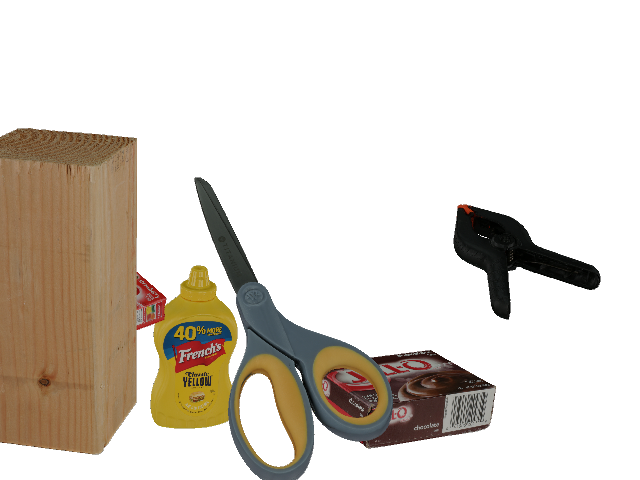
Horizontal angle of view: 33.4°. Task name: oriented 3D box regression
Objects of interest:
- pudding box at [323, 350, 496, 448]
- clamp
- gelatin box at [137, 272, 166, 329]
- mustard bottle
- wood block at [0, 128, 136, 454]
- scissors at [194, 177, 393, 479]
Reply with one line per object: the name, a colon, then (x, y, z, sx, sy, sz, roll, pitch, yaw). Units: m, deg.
pudding box: (0.061, 0.118, 0.809, 0.113, 0.039, 0.090, -2, 14, -28)
clamp: (0.199, 0.014, 1.084, 0.120, 0.039, 0.171, -6, 37, -18)
gelatin box: (-0.196, 0.051, 0.980, 0.073, 0.030, 0.089, -19, 40, -36)
mustard bottle: (-0.145, 0.121, 1.235, 0.096, 0.192, 0.058, 0, 19, -16)
wood block: (-0.184, 0.033, 0.749, 0.091, 0.206, 0.090, 6, 18, 7)
scissors: (-0.017, 0.039, 0.595, 0.096, 0.202, 0.016, -4, -36, -7)
